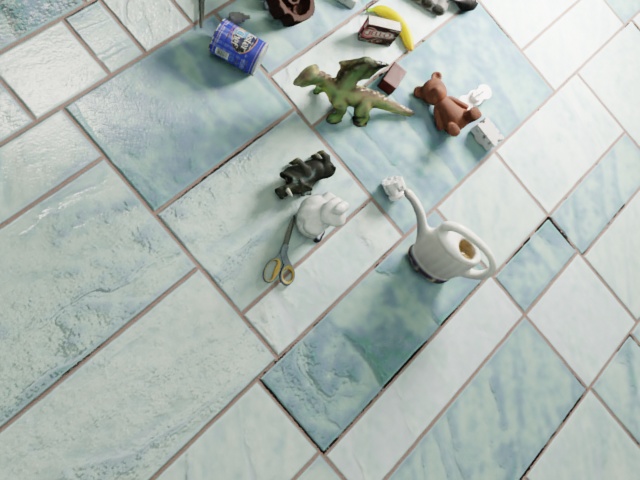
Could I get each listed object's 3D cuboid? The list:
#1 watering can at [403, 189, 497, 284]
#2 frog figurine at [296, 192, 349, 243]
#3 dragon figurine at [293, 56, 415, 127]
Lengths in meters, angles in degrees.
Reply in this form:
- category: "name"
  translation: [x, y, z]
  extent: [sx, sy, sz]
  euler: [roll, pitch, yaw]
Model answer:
- category: "watering can"
  translation: [0.326, 0.005, 1.443]
  extent: [0.347, 0.220, 0.106]
  euler: [39, 53, -4]
- category: "frog figurine"
  translation: [0.004, -0.070, 1.394]
  extent: [0.122, 0.158, 0.139]
  euler: [42, 71, -4]
- category: "dragon figurine"
  translation: [0.119, -0.431, 1.465]
  extent: [0.411, 0.240, 0.124]
  euler: [-1, 76, -14]
